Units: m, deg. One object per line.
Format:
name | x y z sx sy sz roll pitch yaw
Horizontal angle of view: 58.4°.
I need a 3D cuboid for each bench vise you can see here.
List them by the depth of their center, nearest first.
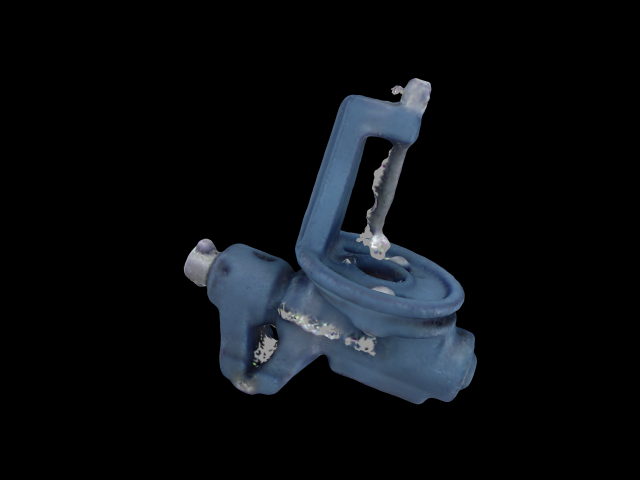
bench vise | 0.004 0.004 0.388 0.207 0.220 0.121 -1 15 -3
